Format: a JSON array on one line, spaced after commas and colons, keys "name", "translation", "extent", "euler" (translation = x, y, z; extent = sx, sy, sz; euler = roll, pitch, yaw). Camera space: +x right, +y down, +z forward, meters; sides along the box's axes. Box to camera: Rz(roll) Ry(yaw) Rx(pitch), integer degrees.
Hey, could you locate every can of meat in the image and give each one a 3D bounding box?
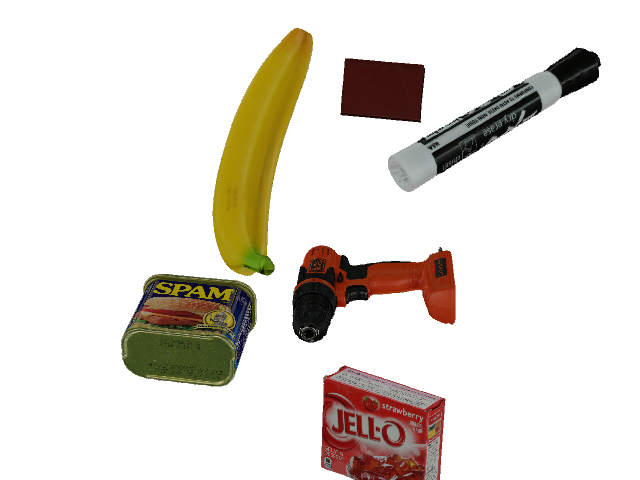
[{"name": "can of meat", "translation": [-0.112, 0.076, 0.909], "extent": [0.102, 0.057, 0.084], "euler": [5, 30, 6]}]

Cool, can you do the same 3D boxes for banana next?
[{"name": "banana", "translation": [-0.039, -0.052, 0.712], "extent": [0.070, 0.197, 0.037], "euler": [-20, -39, 37]}]

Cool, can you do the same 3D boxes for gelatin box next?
[{"name": "gelatin box", "translation": [0.042, 0.137, 0.758], "extent": [0.089, 0.073, 0.030], "euler": [14, 21, 33]}]

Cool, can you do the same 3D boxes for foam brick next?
[{"name": "foam brick", "translation": [0.059, -0.143, 1.016], "extent": [0.078, 0.051, 0.053], "euler": [6, 14, 3]}]

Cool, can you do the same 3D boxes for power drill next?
[{"name": "power drill", "translation": [0.062, 0.061, 1.239], "extent": [0.187, 0.057, 0.184], "euler": [1, 28, 5]}]

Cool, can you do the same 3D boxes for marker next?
[{"name": "marker", "translation": [0.085, -0.059, 0.507], "extent": [0.121, 0.020, 0.020], "euler": [-31, 10, -17]}]
